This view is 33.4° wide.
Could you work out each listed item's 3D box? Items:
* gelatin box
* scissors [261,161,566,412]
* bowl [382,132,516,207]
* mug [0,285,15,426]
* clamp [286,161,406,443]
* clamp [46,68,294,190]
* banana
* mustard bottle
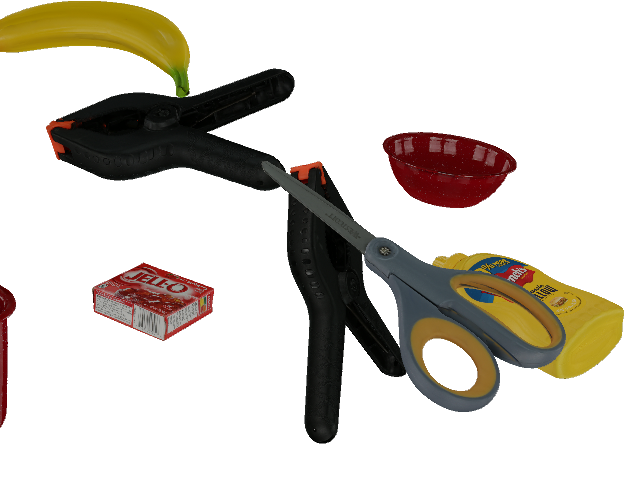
[{"bbox_3d":[-0.157,0.055,1.000,0.089,0.030,0.073,19,27,27],"label":"gelatin box"},{"bbox_3d":[0.032,0.025,0.576,0.202,0.016,0.096,25,51,15],"label":"scissors"},{"bbox_3d":[0.151,-0.081,1.284,0.162,0.055,0.162,6,23,-3],"label":"bowl"},{"bbox_3d":[-0.239,0.077,0.634,0.093,0.081,0.117,20,24,36],"label":"mug"},{"bbox_3d":[0.017,0.041,0.860,0.036,0.210,0.164,-10,1,27],"label":"clamp"},{"bbox_3d":[-0.096,-0.080,0.730,0.171,0.039,0.120,5,37,10],"label":"clamp"},{"bbox_3d":[-0.184,-0.168,0.874,0.198,0.069,0.037,14,-39,18],"label":"banana"},{"bbox_3d":[0.179,0.057,0.997,0.096,0.058,0.192,-27,37,-31],"label":"mustard bottle"}]
